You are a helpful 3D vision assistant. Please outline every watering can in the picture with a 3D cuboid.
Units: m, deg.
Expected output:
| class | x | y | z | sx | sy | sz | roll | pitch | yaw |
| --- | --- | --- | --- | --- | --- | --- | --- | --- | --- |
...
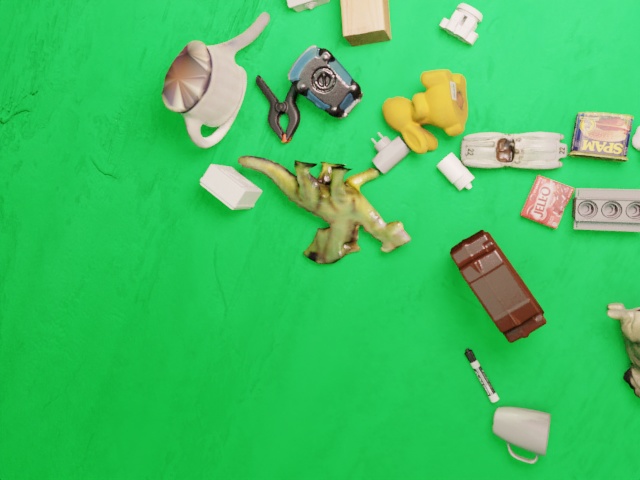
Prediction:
| class | x | y | z | sx | sy | sz | roll | pitch | yaw |
| --- | --- | --- | --- | --- | --- | --- | --- | --- | --- |
| watering can | -0.225 | -0.373 | 1.138 | 0.104 | 0.224 | 0.346 | 23 | 95 | 21 |

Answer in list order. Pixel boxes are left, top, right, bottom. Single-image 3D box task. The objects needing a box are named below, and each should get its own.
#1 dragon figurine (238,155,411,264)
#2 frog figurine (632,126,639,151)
| class | x | y | z | sx | sy | sz | roll | pitch | yaw |
| --- | --- | --- | --- | --- | --- | --- | --- | --- | --- |
| dragon figurine | 0.003 | -0.058 | 1.151 | 0.411 | 0.123 | 0.240 | 8 | 105 | 19 |
| frog figurine | 0.664 | -0.158 | 0.942 | 0.160 | 0.123 | 0.136 | 19 | 113 | 52 |
